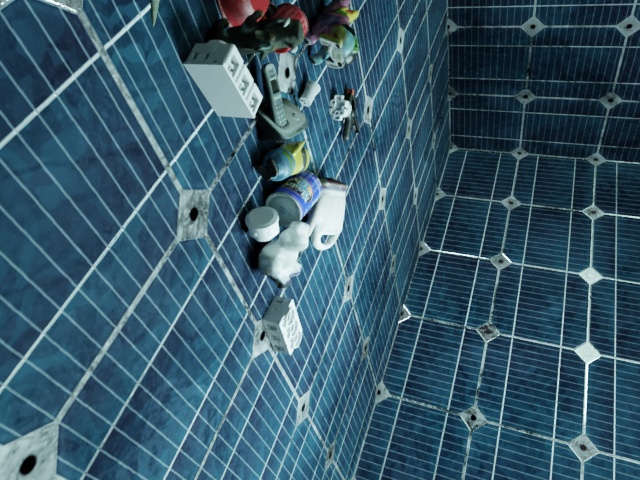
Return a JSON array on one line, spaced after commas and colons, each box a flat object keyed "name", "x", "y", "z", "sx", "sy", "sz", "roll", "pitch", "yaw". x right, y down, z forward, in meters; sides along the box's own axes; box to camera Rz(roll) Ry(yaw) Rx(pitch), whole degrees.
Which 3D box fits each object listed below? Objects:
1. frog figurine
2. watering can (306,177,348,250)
[{"name": "frog figurine", "x": -0.093, "y": 0.021, "z": 1.308, "sx": 0.124, "sy": 0.156, "sz": 0.139, "roll": 27, "pitch": 32, "yaw": 34}, {"name": "watering can", "x": 0.005, "y": -0.078, "z": 1.545, "sx": 0.104, "sy": 0.224, "sz": 0.348, "roll": 7, "pitch": 5, "yaw": 21}]
